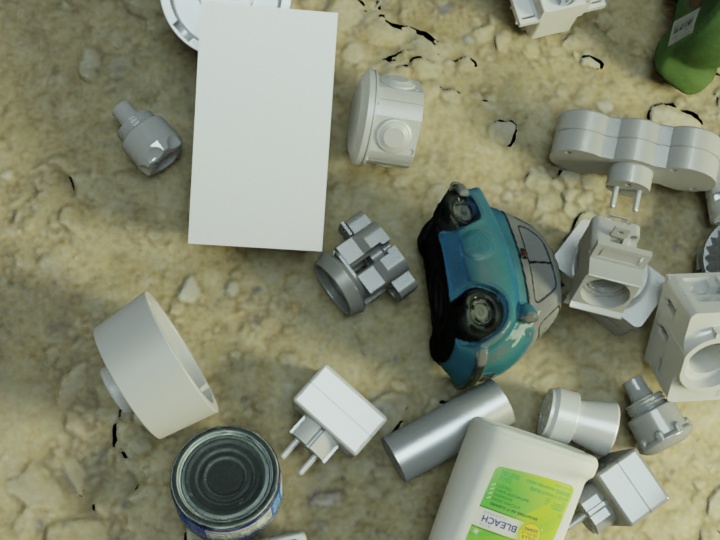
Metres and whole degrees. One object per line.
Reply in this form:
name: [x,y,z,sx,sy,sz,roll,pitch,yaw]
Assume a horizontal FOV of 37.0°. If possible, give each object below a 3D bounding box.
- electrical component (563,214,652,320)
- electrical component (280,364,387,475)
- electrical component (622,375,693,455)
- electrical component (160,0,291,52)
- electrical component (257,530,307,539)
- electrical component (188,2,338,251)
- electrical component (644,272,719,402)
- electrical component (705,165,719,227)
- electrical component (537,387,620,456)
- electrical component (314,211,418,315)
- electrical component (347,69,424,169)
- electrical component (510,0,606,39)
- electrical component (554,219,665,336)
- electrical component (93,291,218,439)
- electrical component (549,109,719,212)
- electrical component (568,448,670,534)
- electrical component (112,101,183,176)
electrical component: [0.190,-0.004,0.827,0.042,0.081,0.063,15,54,-1]
electrical component: [-0.029,0.126,0.848,0.066,0.047,0.076,41,77,5]
electrical component: [0.237,0.116,0.875,0.048,0.048,0.062,-25,74,-10]
electrical component: [-0.113,-0.231,0.911,0.108,0.060,0.108,-1,97,-6]
electrical component: [-0.082,0.237,0.811,0.096,0.061,0.061,-11,78,-7]
electrical component: [-0.079,-0.113,0.866,0.105,0.060,0.186,3,97,-7]
electrical component: [0.317,0.054,0.860,0.150,0.089,0.061,-2,36,-8]
electrical component: [0.323,-0.068,0.919,0.055,0.055,0.047,-6,74,-6]
electrical component: [0.176,0.122,0.868,0.055,0.045,0.045,15,76,-1]
electrical component: [0.000,0.000,0.874,0.057,0.058,0.078,-35,82,-14]
electrical component: [0.020,-0.124,0.893,0.051,0.080,0.080,8,77,-9]
electrical component: [0.156,-0.272,0.946,0.079,0.063,0.121,-14,79,-8]
electrical component: [0.202,0.006,0.890,0.089,0.055,0.050,38,77,4]
electrical component: [-0.162,0.077,0.820,0.060,0.108,0.108,-31,82,-4]
electrical component: [0.228,-0.084,0.904,0.138,0.052,0.073,11,77,12]
electrical component: [0.190,0.181,0.844,0.077,0.065,0.047,-32,82,-11]
electrical component: [-0.180,-0.113,0.892,0.043,0.043,0.062,-40,81,-12]
